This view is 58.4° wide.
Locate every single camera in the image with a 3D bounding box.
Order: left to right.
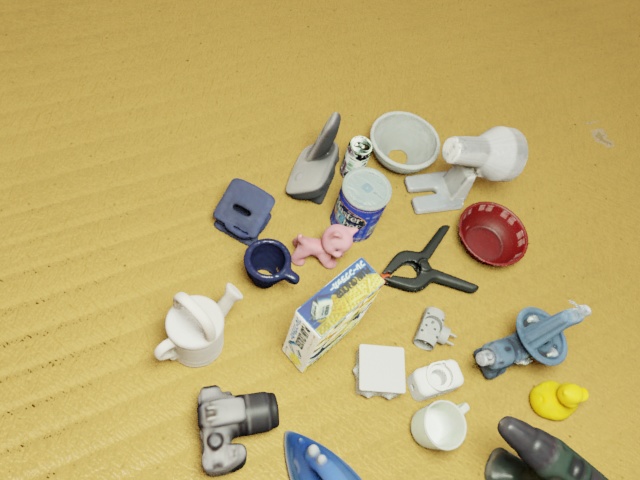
[{"bbox_3d":[-0.137,0.315,0.976,0.137,0.101,0.143,-5,63,-14],"label":"camera"}]

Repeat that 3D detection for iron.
[{"bbox_3d":[0.026,0.411,0.934,0.119,0.141,0.258,-32,73,-24],"label":"iron"}]

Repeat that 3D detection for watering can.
[{"bbox_3d":[-0.213,0.142,0.999,0.101,0.194,0.173,26,60,3],"label":"watering can"}]

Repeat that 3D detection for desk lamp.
[{"bbox_3d":[0.319,-0.156,1.253,0.203,0.213,0.118,-9,64,-16],"label":"desk lamp"}]

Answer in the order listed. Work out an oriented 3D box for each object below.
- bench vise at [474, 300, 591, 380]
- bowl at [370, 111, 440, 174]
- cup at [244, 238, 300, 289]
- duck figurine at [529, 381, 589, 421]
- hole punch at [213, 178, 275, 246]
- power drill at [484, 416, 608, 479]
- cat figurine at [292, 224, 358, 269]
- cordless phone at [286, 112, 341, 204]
[{"bbox_3d":[0.405,0.196,1.079,0.208,0.219,0.121,-34,73,-25],"label":"bench vise"},{"bbox_3d":[0.190,-0.215,1.339,0.167,0.074,0.167,5,62,-9],"label":"bowl"},{"bbox_3d":[-0.094,0.063,1.122,0.117,0.095,0.092,31,61,6],"label":"cup"},{"bbox_3d":[0.468,0.305,1.110,0.105,0.086,0.077,0,62,-11],"label":"duck figurine"},{"bbox_3d":[-0.155,-0.057,1.176,0.108,0.091,0.101,28,61,4],"label":"hole punch"},{"bbox_3d":[0.368,0.389,0.975,0.229,0.208,0.076,29,61,5],"label":"power drill"},{"bbox_3d":[0.011,0.004,1.161,0.128,0.117,0.067,4,62,-9],"label":"cat figurine"},{"bbox_3d":[-0.006,-0.176,1.215,0.094,0.185,0.147,18,60,-1],"label":"cordless phone"}]
